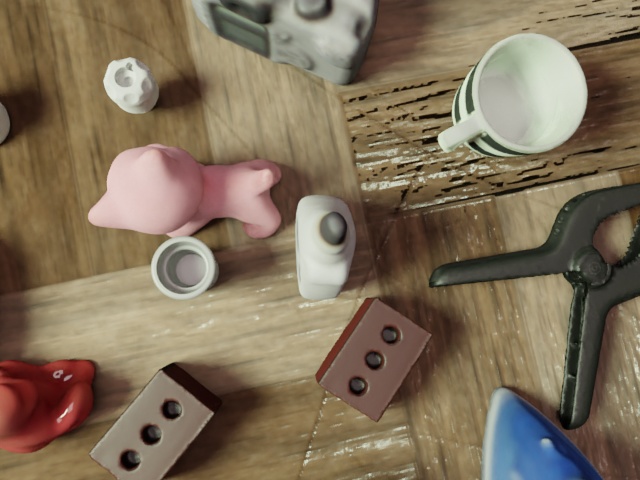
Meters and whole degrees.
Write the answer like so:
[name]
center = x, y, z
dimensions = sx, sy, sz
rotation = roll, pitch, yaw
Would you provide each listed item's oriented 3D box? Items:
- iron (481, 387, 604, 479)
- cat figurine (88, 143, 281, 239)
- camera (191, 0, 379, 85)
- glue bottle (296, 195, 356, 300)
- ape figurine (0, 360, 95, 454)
[iron]
center = 0.190, 0.234, 0.388
dimensions = 0.118, 0.141, 0.258
rotation = -21, 87, -5
[cat figurine]
center = -0.090, -0.036, 0.405
dimensions = 0.128, 0.117, 0.067
rotation = -4, 85, -4
[camera]
center = -0.013, -0.213, 0.434
dimensions = 0.143, 0.100, 0.137
rotation = 23, 84, -1
[glue bottle]
center = 0.003, 0.001, 0.380
dimensions = 0.037, 0.173, 0.078
rotation = -1, 85, -3
[ape figurine]
center = -0.207, 0.114, 0.397
dimensions = 0.078, 0.092, 0.076
rotation = 35, 84, 0
